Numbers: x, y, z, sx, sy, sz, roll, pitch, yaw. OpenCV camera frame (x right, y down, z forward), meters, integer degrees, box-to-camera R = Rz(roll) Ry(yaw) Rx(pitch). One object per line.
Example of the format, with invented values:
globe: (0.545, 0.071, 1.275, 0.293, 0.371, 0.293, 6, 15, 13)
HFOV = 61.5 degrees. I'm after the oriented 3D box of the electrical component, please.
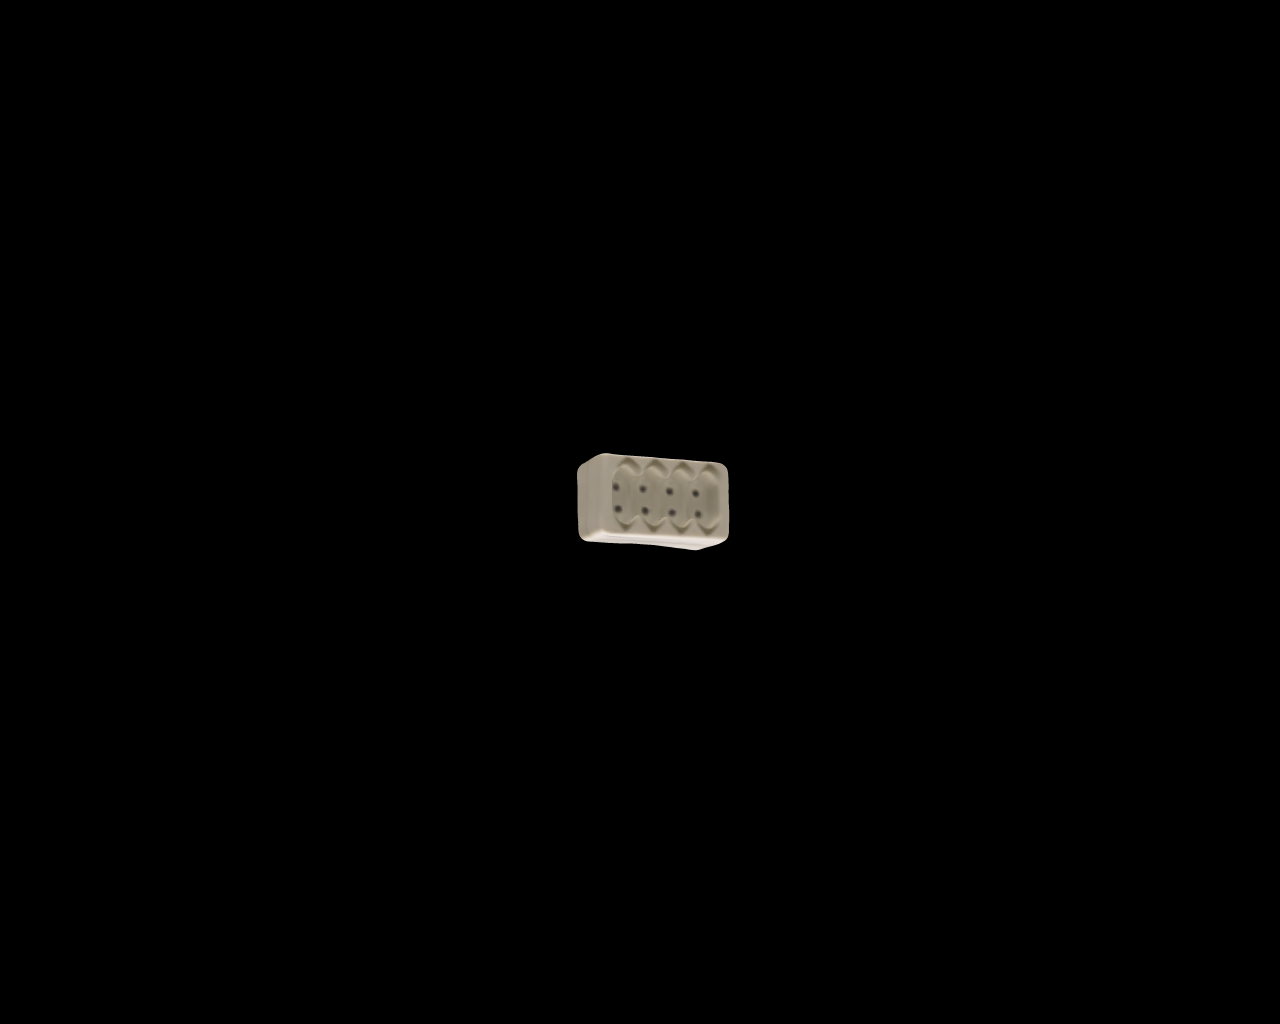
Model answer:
electrical component: (0.001, -0.003, 0.650, 0.083, 0.047, 0.075, 5, -11, -24)
